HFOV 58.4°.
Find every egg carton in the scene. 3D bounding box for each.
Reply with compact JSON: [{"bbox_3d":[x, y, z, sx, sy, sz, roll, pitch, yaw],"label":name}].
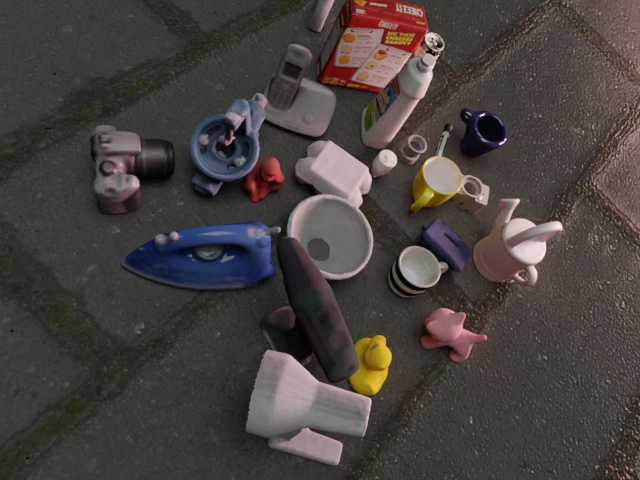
[{"bbox_3d":[0.028,-0.126,1.132,0.150,0.069,0.107,34,61,-4],"label":"egg carton"}]

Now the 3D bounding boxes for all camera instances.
[{"bbox_3d":[-0.320,-0.131,0.987,0.137,0.100,0.143,-4,69,-22],"label":"camera"}]

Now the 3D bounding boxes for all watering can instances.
[{"bbox_3d":[0.394,0.001,1.141,0.101,0.193,0.173,-30,80,-28],"label":"watering can"}]

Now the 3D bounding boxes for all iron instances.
[{"bbox_3d":[-0.192,0.012,0.949,0.259,0.141,0.118,-3,69,-21],"label":"iron"}]

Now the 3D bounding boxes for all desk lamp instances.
[{"bbox_3d":[-0.023,0.257,0.865,0.203,0.213,0.118,20,62,-11],"label":"desk lamp"}]

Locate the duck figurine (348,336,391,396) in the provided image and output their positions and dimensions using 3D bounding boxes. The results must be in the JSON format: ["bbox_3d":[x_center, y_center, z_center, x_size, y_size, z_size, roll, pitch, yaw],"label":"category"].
[{"bbox_3d":[0.093,0.216,0.999,0.078,0.086,0.104,16,63,-13],"label":"duck figurine"}]

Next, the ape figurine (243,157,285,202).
[{"bbox_3d":[-0.101,-0.122,1.069,0.078,0.092,0.076,6,66,-18],"label":"ape figurine"}]

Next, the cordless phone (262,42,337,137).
[{"bbox_3d":[-0.030,-0.295,1.117,0.148,0.185,0.094,16,63,-13],"label":"cordless phone"}]

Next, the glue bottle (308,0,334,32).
[{"bbox_3d":[0.019,-0.540,1.249,0.037,0.173,0.078,17,63,-12],"label":"glue bottle"}]

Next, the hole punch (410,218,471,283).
[{"bbox_3d":[0.245,0.012,1.140,0.108,0.091,0.101,45,60,2],"label":"hole punch"}]

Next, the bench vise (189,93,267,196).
[{"bbox_3d":[-0.157,-0.203,1.010,0.122,0.219,0.207,15,63,-13],"label":"bench vise"}]

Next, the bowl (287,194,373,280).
[{"bbox_3d":[0.010,0.004,1.066,0.168,0.074,0.167,8,65,-17],"label":"bowl"}]

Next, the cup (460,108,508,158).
[{"bbox_3d":[0.345,-0.235,1.282,0.118,0.094,0.092,39,60,-1],"label":"cup"}]

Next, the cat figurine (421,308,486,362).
[{"bbox_3d":[0.244,0.168,1.057,0.128,0.117,0.067,23,62,-10],"label":"cat figurine"}]

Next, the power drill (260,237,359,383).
[{"bbox_3d":[-0.028,0.127,0.922,0.076,0.208,0.229,-26,78,-27],"label":"power drill"}]
